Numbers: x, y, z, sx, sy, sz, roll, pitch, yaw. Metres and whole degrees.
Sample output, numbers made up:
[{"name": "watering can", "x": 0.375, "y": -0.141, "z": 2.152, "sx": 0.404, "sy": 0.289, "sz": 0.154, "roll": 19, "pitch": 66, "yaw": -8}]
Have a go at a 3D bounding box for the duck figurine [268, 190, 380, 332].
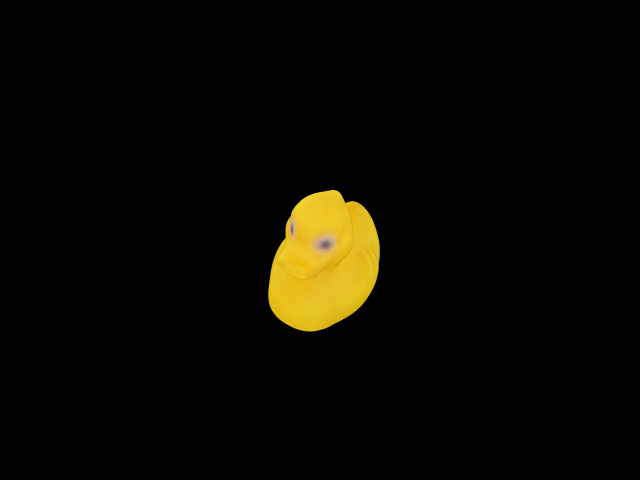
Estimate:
[{"name": "duck figurine", "x": 0.004, "y": 0.001, "z": 0.400, "sx": 0.077, "sy": 0.086, "sz": 0.105, "roll": 25, "pitch": 54, "yaw": 20}]
